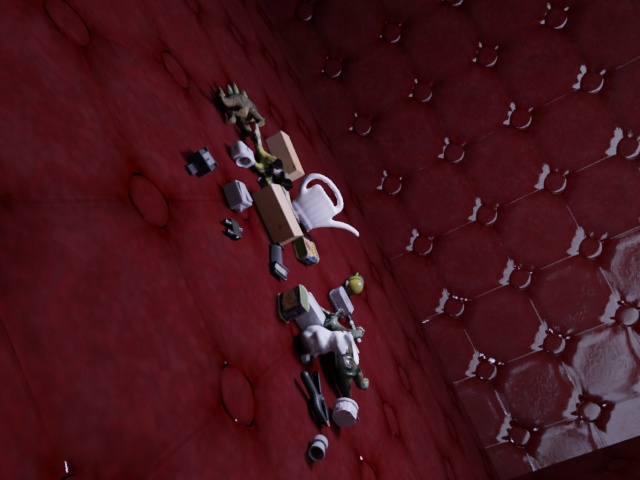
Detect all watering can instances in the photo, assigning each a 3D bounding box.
[{"bbox_3d":[0.007,-0.110,2.178,0.225,0.105,0.344,-33,107,-3],"label":"watering can"}]

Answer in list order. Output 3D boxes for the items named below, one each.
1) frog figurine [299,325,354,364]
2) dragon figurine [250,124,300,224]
[{"bbox_3d":[0.018,0.312,1.619,0.158,0.135,0.125,-28,62,14],"label":"frog figurine"},{"bbox_3d":[-0.184,-0.272,2.075,0.122,0.247,0.404,-23,114,4],"label":"dragon figurine"}]
